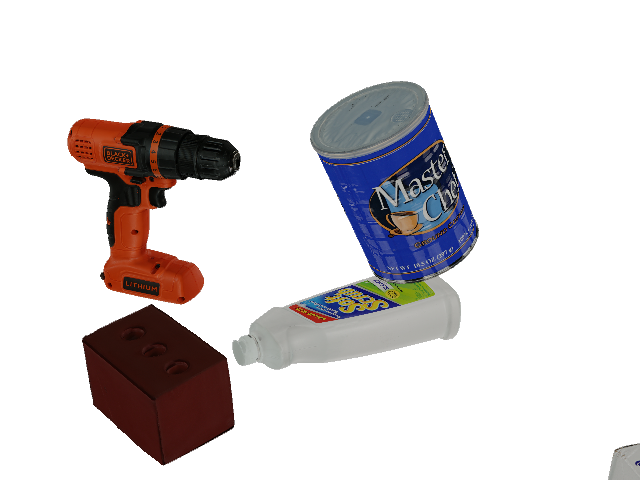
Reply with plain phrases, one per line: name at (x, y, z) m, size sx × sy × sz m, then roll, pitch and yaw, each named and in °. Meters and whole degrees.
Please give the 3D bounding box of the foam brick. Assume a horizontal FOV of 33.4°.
foam brick at (-0.095, 0.084, 0.627) m, size 0.052 × 0.051 × 0.078 m, roll -26°, pitch 39°, yaw -35°

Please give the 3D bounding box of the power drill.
power drill at (-0.163, -0.030, 1.085) m, size 0.185 × 0.188 × 0.057 m, roll 11°, pitch 29°, yaw 21°

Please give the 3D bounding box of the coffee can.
coffee can at (0.065, -0.049, 0.907) m, size 0.103 × 0.140 × 0.103 m, roll -19°, pitch 32°, yaw 12°

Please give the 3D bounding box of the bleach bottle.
bleach bottle at (0.025, 0.095, 1.180) m, size 0.250 × 0.068 × 0.103 m, roll -15°, pitch 32°, yaw -26°

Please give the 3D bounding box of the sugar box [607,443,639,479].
sugar box at (0.195, 0.182, 0.500) m, size 0.048 × 0.093 × 0.176 m, roll -9°, pitch 29°, yaw -21°
